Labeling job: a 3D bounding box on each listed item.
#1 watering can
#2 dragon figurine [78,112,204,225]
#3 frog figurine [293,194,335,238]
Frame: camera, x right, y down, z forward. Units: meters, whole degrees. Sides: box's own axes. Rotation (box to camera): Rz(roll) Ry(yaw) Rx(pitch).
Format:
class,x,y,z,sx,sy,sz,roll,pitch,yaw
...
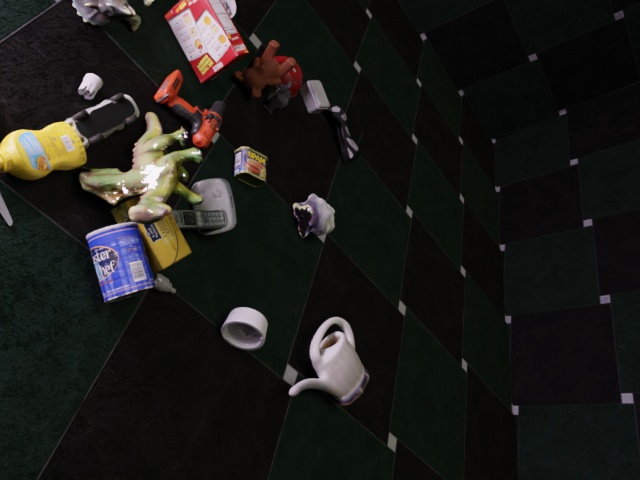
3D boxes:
class,x,y,z,sx,sy,sz,roll,pitch,yaw
watering can,0.031,0.372,1.446,0.222,0.103,0.354,58,35,-15
dragon figurine,-0.401,-0.164,1.128,0.244,0.119,0.417,-15,45,-35
frog figurine,0.005,-0.083,1.655,0.160,0.120,0.139,-13,63,-44
